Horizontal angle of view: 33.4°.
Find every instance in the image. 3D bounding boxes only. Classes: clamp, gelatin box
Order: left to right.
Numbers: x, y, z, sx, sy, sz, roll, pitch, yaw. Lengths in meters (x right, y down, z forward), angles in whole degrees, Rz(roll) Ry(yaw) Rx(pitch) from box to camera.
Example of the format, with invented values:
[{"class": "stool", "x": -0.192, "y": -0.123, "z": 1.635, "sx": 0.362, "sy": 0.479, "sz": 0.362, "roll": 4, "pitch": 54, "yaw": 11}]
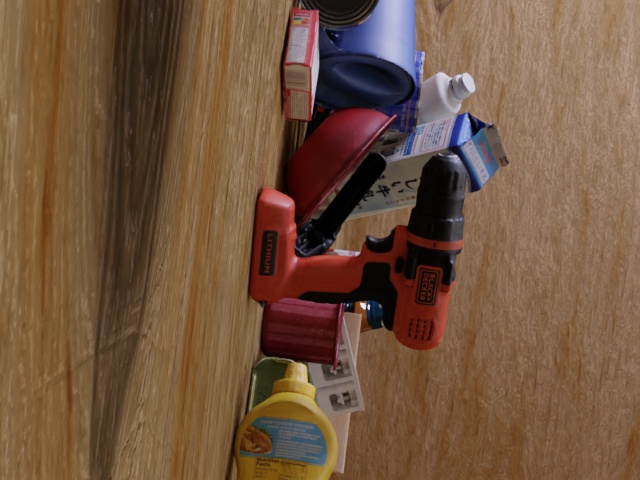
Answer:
[{"class": "gelatin box", "x": -0.019, "y": -0.173, "z": 1.058, "sx": 0.089, "sy": 0.030, "sz": 0.073, "roll": 91, "pitch": 5, "yaw": -60}, {"class": "clamp", "x": -0.012, "y": -0.086, "z": 1.276, "sx": 0.120, "sy": 0.039, "sz": 0.171, "roll": -87, "pitch": -176, "yaw": -46}, {"class": "clamp", "x": -0.008, "y": 0.001, "z": 1.208, "sx": 0.164, "sy": 0.036, "sz": 0.210, "roll": -46, "pitch": 175, "yaw": -33}]

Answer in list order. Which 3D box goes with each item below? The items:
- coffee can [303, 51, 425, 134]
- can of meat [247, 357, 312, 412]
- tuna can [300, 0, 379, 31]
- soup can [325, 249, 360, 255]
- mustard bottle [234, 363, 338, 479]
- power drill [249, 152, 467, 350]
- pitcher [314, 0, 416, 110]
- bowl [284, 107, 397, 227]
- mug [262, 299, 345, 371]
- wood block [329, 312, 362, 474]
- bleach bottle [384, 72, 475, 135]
[{"class": "coffee can", "x": 0.053, "y": -0.188, "z": 1.311, "sx": 0.103, "sy": 0.140, "sz": 0.103, "roll": 8, "pitch": 89, "yaw": -86}, {"class": "can of meat", "x": -0.044, "y": 0.174, "z": 1.101, "sx": 0.084, "sy": 0.057, "sz": 0.102, "roll": 73, "pitch": 23, "yaw": -76}, {"class": "tuna can", "x": 0.019, "y": -0.254, "z": 1.070, "sx": 0.034, "sy": 0.086, "sz": 0.086, "roll": -61, "pitch": 158, "yaw": -86}, {"class": "soup can", "x": 0.014, "y": 0.045, "z": 1.443, "sx": 0.068, "sy": 0.102, "sz": 0.068, "roll": 8, "pitch": 89, "yaw": -86}, {"class": "mustard bottle", "x": -0.034, "y": 0.206, "z": 0.985, "sx": 0.058, "sy": 0.096, "sz": 0.191, "roll": 85, "pitch": 11, "yaw": -65}, {"class": "power drill", "x": 0.035, "y": 0.002, "z": 0.967, "sx": 0.057, "sy": 0.187, "sz": 0.184, "roll": -64, "pitch": 161, "yaw": -75}, {"class": "pitcher", "x": 0.043, "y": -0.279, "z": 1.198, "sx": 0.149, "sy": 0.145, "sz": 0.243, "roll": 127, "pitch": -31, "yaw": -67}, {"class": "bowl", "x": 0.011, "y": -0.091, "z": 1.157, "sx": 0.162, "sy": 0.055, "sz": 0.162, "roll": -48, "pitch": 179, "yaw": -1}, {"class": "mug", "x": -0.016, "y": 0.083, "z": 1.165, "sx": 0.117, "sy": 0.081, "sz": 0.093, "roll": -79, "pitch": 174, "yaw": -53}, {"class": "wood block", "x": -0.006, "y": 0.195, "z": 1.409, "sx": 0.090, "sy": 0.090, "sz": 0.206, "roll": 151, "pitch": -54, "yaw": -83}, {"class": "bleach bottle", "x": 0.098, "y": -0.164, "z": 1.430, "sx": 0.068, "sy": 0.251, "sz": 0.102, "roll": 36, "pitch": 45, "yaw": -33}]
